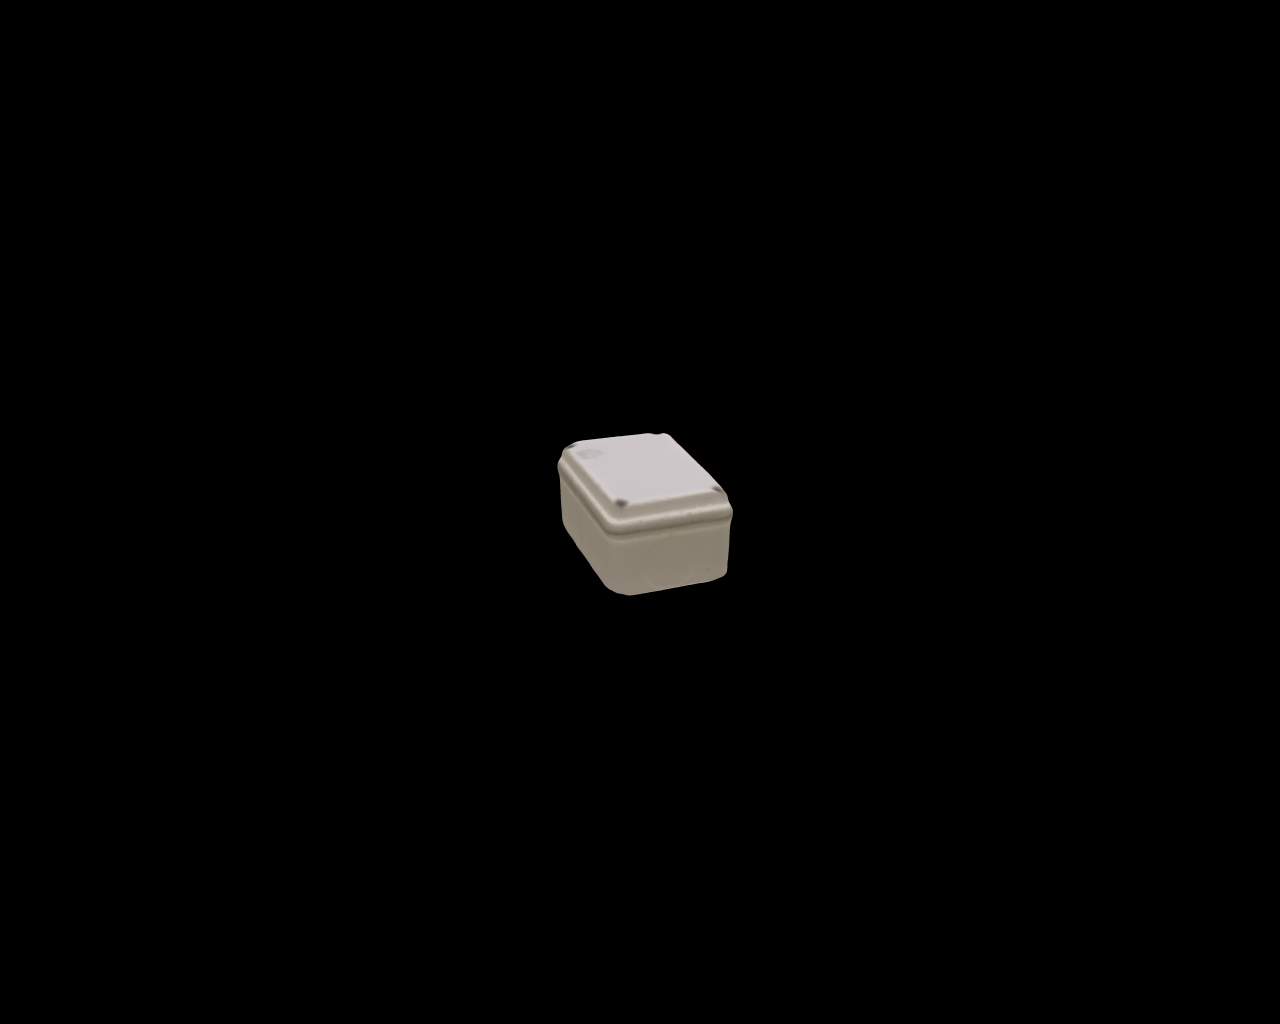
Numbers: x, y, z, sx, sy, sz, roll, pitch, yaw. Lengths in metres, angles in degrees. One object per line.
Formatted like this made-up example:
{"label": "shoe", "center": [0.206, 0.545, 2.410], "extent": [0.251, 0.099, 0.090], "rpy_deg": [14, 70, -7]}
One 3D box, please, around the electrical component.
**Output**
{"label": "electrical component", "center": [0.001, -0.003, 0.650], "extent": [0.078, 0.057, 0.113], "rpy_deg": [-8, 26, -18]}
